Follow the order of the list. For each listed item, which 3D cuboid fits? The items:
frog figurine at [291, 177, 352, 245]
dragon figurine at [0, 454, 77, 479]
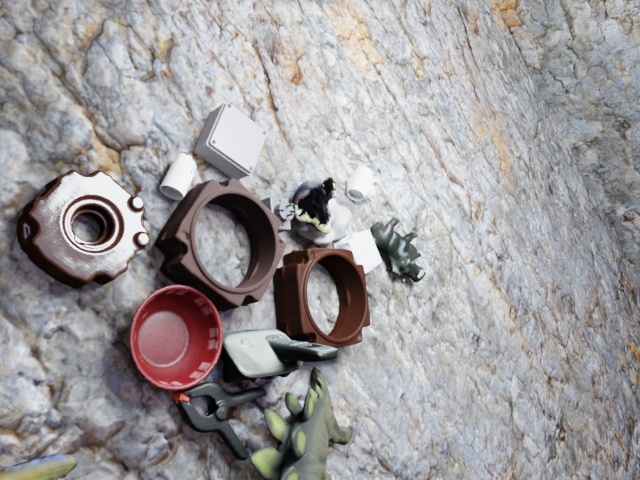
[{"bbox_3d":[0.003,-0.056,1.110,0.158,0.122,0.139,48,27,-74],"label":"frog figurine"},{"bbox_3d":[-0.454,0.358,0.477,0.410,0.121,0.245,1,76,-27],"label":"dragon figurine"}]
